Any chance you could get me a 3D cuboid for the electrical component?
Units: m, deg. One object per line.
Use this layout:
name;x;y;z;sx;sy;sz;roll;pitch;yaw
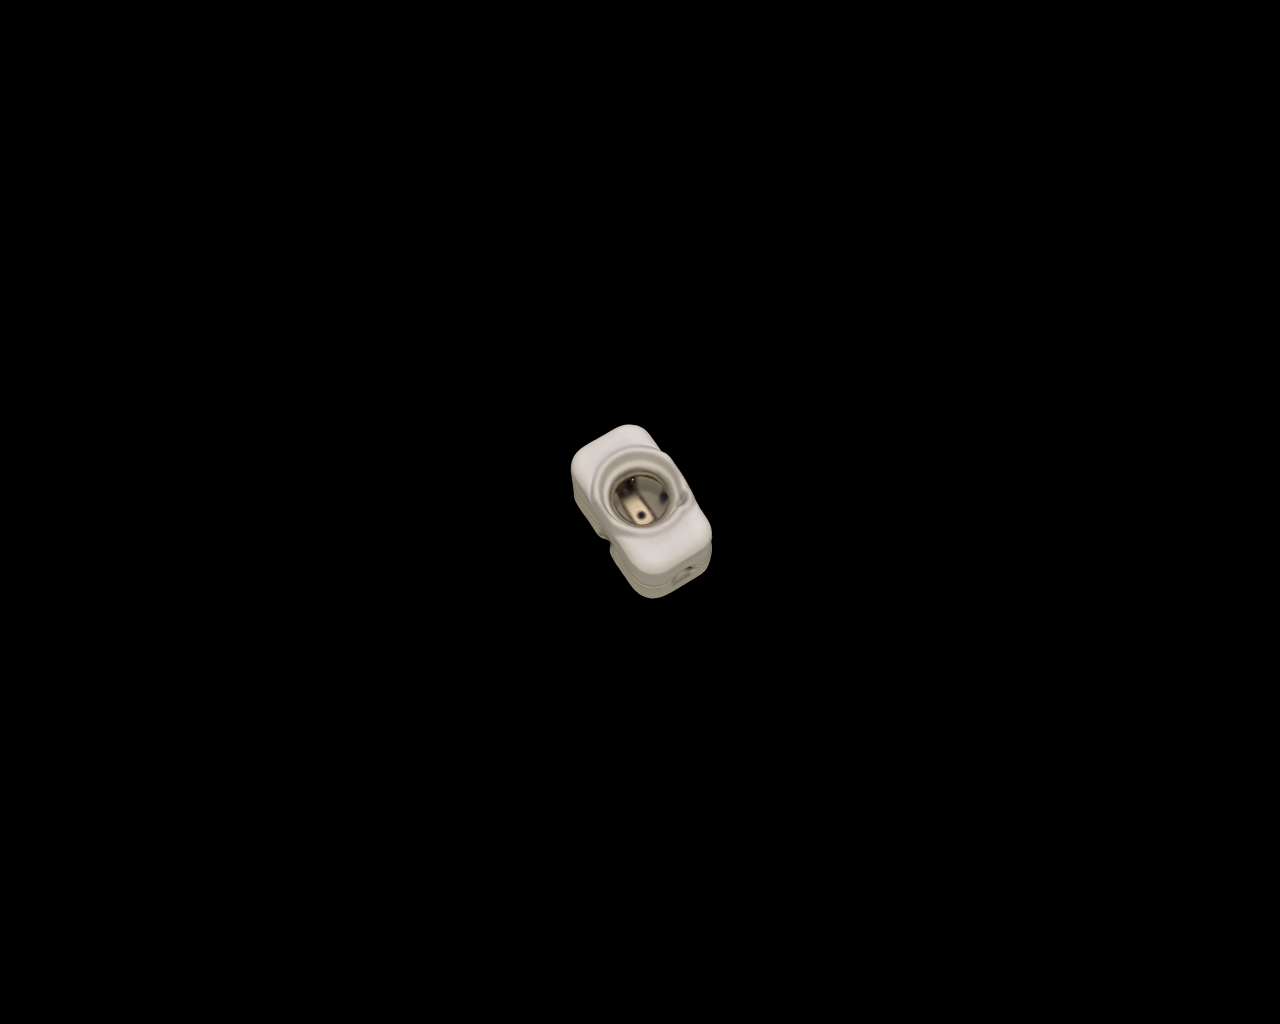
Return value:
electrical component;0.001;-0.003;0.650;0.054;0.095;0.059;-30;-19;-12
